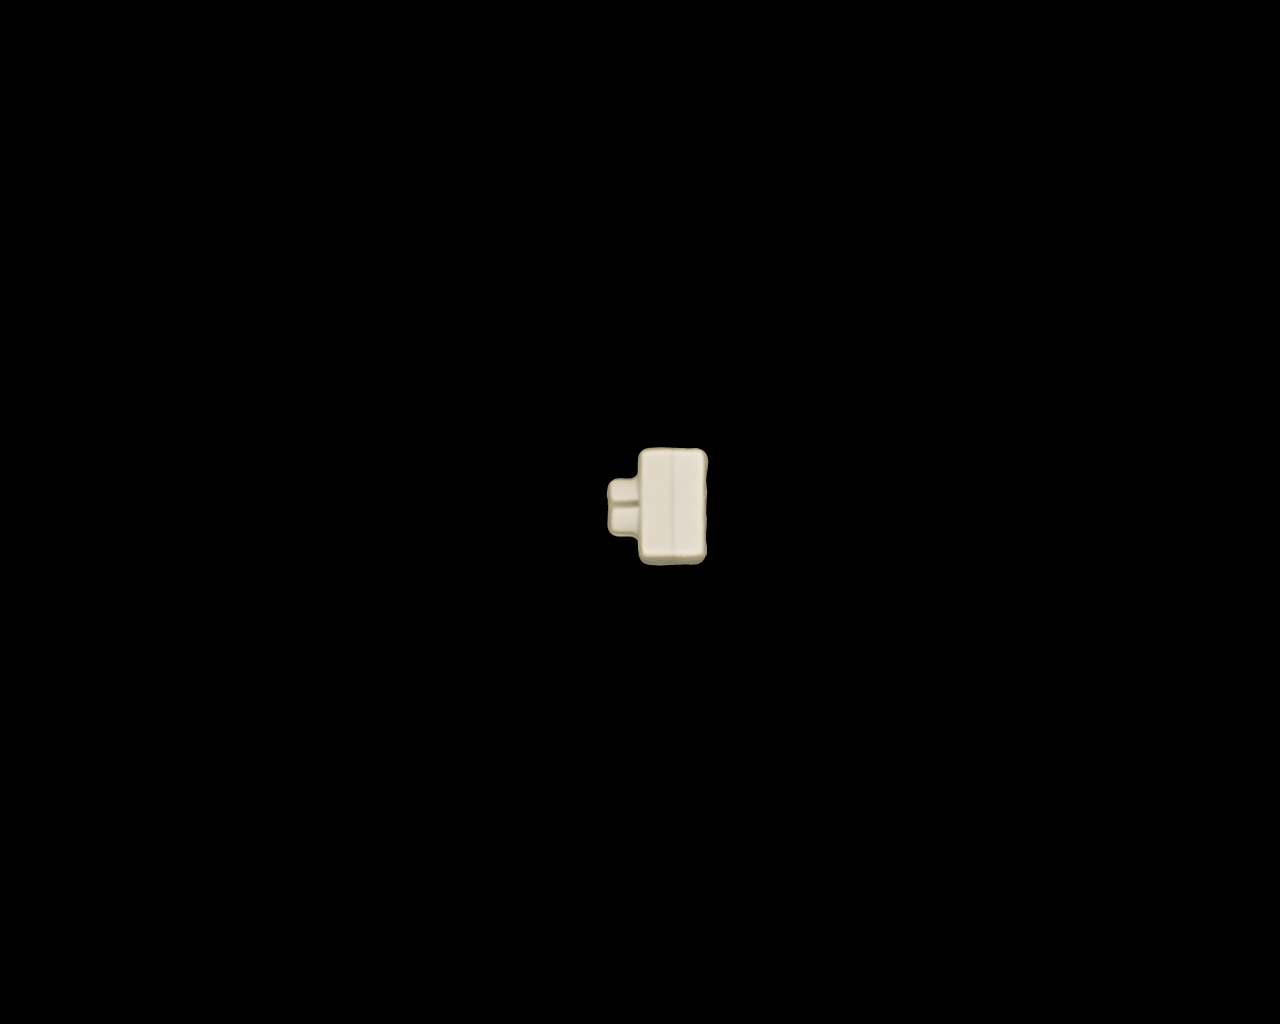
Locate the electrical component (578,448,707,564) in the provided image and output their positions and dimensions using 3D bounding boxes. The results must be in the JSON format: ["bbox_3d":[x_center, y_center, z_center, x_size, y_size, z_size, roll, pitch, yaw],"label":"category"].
[{"bbox_3d":[0.001,-0.003,0.650,0.077,0.065,0.047,0,-7,0],"label":"electrical component"}]
